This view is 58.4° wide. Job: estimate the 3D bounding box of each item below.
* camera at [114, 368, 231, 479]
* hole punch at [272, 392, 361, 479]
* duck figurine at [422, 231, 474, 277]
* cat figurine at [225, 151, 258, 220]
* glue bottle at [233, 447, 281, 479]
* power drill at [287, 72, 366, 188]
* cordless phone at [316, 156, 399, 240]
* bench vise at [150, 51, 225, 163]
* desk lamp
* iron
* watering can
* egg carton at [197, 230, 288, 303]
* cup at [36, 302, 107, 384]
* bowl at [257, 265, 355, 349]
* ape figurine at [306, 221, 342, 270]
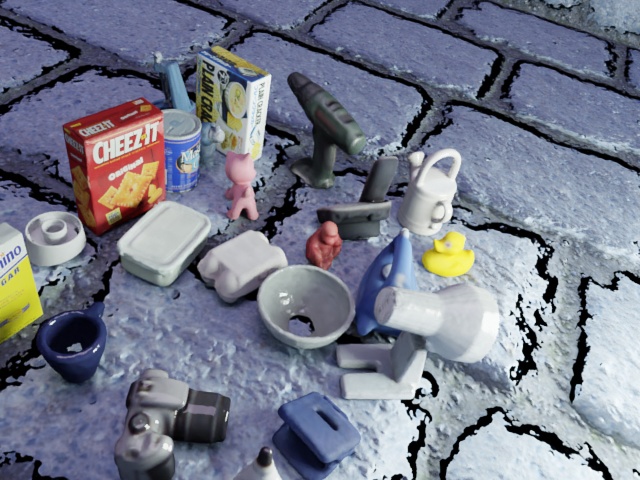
[{"bbox_3d":[-0.194,0.248,0.780,0.137,0.101,0.143,8,43,-6],"label":"camera"},{"bbox_3d":[-0.003,0.269,0.815,0.101,0.091,0.108,-29,57,-37],"label":"hole punch"},{"bbox_3d":[0.265,0.021,1.151,0.105,0.086,0.077,3,43,-11],"label":"duck figurine"},{"bbox_3d":[-0.159,-0.122,1.168,0.067,0.118,0.127,-3,45,-17],"label":"cat figurine"},{"bbox_3d":[-0.073,0.300,0.703,0.078,0.173,0.037,35,47,22],"label":"glue bottle"},{"bbox_3d":[-0.003,-0.229,1.255,0.229,0.208,0.076,39,48,25],"label":"power drill"},{"bbox_3d":[0.079,-0.094,1.151,0.148,0.185,0.094,-11,48,-24],"label":"cordless phone"},{"bbox_3d":[-0.294,-0.287,1.233,0.207,0.220,0.121,13,42,0],"label":"bench vise"},{"bbox_3d":[0.145,0.153,0.885,0.203,0.213,0.117,2,44,-13],"label":"desk lamp"},{"bbox_3d":[0.136,0.059,1.037,0.118,0.141,0.258,14,42,0],"label":"iron"},{"bbox_3d":[0.230,-0.116,1.207,0.101,0.194,0.172,-26,55,-35],"label":"watering can"},{"bbox_3d":[-0.137,0.047,1.031,0.107,0.069,0.151,38,48,24],"label":"egg carton"},{"bbox_3d":[-0.352,0.155,0.842,0.091,0.095,0.118,18,43,5],"label":"cup"},{"bbox_3d":[-0.027,0.125,0.973,0.167,0.075,0.167,7,43,-7],"label":"bowl"},{"bbox_3d":[0.010,0.004,1.098,0.078,0.092,0.076,-13,49,-26],"label":"ape figurine"}]
